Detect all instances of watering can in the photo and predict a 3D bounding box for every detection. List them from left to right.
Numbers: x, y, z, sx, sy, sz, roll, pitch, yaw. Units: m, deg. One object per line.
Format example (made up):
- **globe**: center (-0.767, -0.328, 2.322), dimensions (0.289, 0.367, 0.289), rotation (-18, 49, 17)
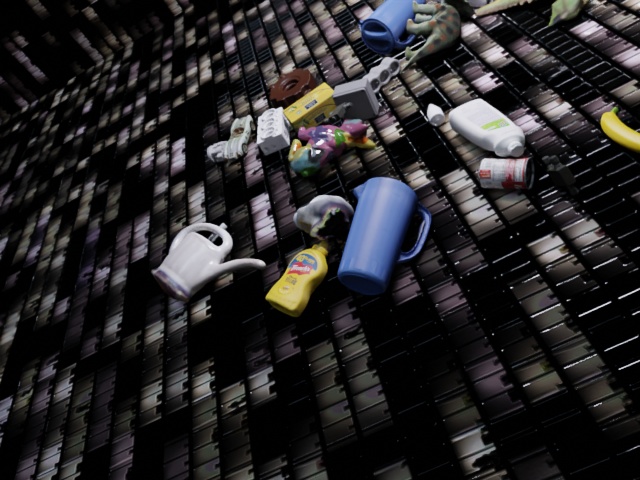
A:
- **watering can**: center (-0.306, 0.067, 1.345), dimensions (0.351, 0.102, 0.227), rotation (26, 69, 43)

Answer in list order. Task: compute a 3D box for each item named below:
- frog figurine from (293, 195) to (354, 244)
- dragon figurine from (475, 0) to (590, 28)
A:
- **frog figurine**: center (0.004, -0.064, 1.267), dimensions (0.138, 0.120, 0.162), rotation (-11, 26, -22)
- **dragon figurine**: center (0.652, -0.699, 1.461), dimensions (0.405, 0.121, 0.249), rotation (-29, 45, 31)
